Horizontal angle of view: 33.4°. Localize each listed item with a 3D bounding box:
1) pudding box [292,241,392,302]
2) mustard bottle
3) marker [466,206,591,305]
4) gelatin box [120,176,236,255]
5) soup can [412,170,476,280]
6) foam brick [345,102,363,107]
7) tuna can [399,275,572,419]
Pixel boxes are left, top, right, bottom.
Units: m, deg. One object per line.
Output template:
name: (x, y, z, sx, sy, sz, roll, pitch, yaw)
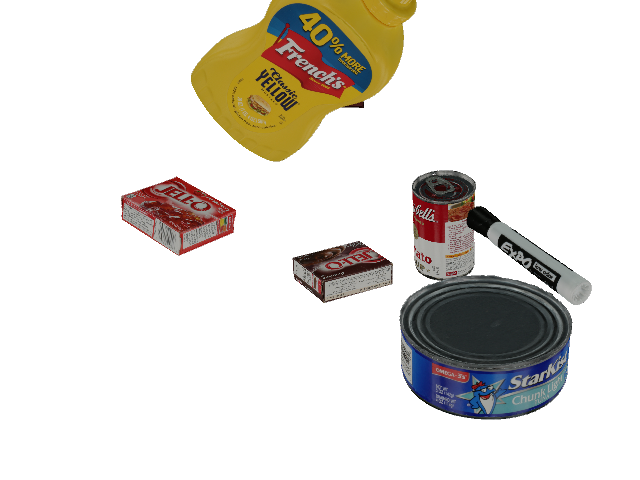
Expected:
pudding box: (0.031, 0.042, 1.477, 0.113, 0.039, 0.090, -16, 26, -24)
mustard bottle: (0.000, -0.132, 0.735, 0.192, 0.096, 0.058, -31, 20, 41)
marker: (0.144, 0.008, 0.758, 0.020, 0.020, 0.121, 0, 28, -35)
gelatin box: (-0.139, -0.026, 1.041, 0.089, 0.030, 0.073, 30, 36, 32)
soup can: (0.135, -0.016, 1.159, 0.068, 0.102, 0.068, -4, 33, 2)
foam brick: (0.003, -0.160, 1.062, 0.078, 0.051, 0.053, 1, 12, -4)
tuna can: (0.083, 0.053, 0.542, 0.086, 0.034, 0.086, -2, 28, 1)
